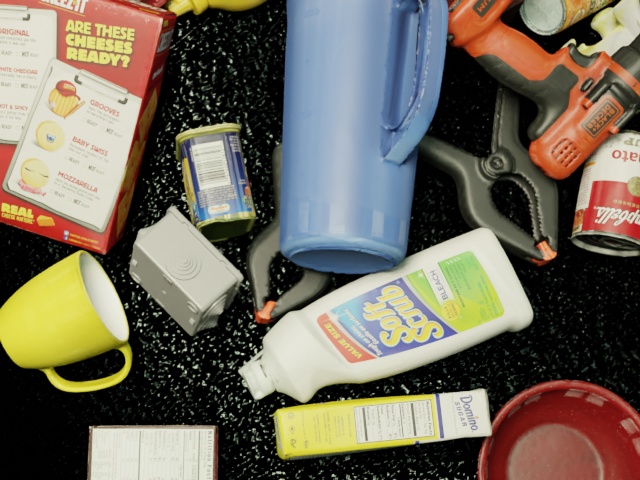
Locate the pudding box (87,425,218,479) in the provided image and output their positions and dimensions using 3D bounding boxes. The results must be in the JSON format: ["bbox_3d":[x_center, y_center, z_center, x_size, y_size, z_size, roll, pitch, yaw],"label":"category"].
[{"bbox_3d":[-0.144,0.205,0.924,0.113,0.039,0.090,1,78,-5],"label":"pudding box"}]

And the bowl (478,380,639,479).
[{"bbox_3d":[0.213,0.205,0.935,0.162,0.055,0.162,1,79,-3],"label":"bowl"}]

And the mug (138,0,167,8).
[{"bbox_3d":[-0.180,-0.257,0.979,0.117,0.082,0.093,-39,117,-25],"label":"mug"}]

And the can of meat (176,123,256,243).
[{"bbox_3d":[-0.092,-0.048,0.944,0.057,0.102,0.084,-10,82,-9],"label":"can of meat"}]

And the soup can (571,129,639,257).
[{"bbox_3d":[0.274,-0.043,0.982,0.068,0.068,0.102,14,78,-1],"label":"soup can"}]

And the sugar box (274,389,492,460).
[{"bbox_3d":[0.050,0.157,0.917,0.176,0.093,0.048,-7,80,-6],"label":"sugar box"}]

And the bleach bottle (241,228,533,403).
[{"bbox_3d":[0.054,0.082,0.937,0.250,0.068,0.102,-24,84,-11],"label":"bleach bottle"}]

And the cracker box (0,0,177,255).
[{"bbox_3d":[-0.230,-0.115,0.923,0.164,0.072,0.214,17,106,0],"label":"cracker box"}]

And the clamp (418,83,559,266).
[{"bbox_3d":[0.166,-0.076,0.998,0.164,0.036,0.210,-34,81,-10],"label":"clamp"}]

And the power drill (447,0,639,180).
[{"bbox_3d":[0.212,-0.173,0.937,0.187,0.057,0.184,42,96,-9],"label":"power drill"}]

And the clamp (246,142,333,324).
[{"bbox_3d":[-0.006,0.001,0.972,0.120,0.039,0.171,16,76,5],"label":"clamp"}]

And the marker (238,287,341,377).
[{"bbox_3d":[-0.023,0.085,0.964,0.121,0.020,0.020,-41,84,-10],"label":"marker"}]

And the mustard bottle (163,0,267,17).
[{"bbox_3d":[-0.069,-0.274,1.012,0.191,0.058,0.096,-40,82,-9],"label":"mustard bottle"}]

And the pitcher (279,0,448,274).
[{"bbox_3d":[0.034,-0.100,0.913,0.145,0.149,0.243,2,75,7],"label":"pitcher"}]

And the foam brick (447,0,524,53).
[{"bbox_3d":[0.148,-0.219,1.004,0.053,0.078,0.051,-31,84,-8],"label":"foam brick"}]
